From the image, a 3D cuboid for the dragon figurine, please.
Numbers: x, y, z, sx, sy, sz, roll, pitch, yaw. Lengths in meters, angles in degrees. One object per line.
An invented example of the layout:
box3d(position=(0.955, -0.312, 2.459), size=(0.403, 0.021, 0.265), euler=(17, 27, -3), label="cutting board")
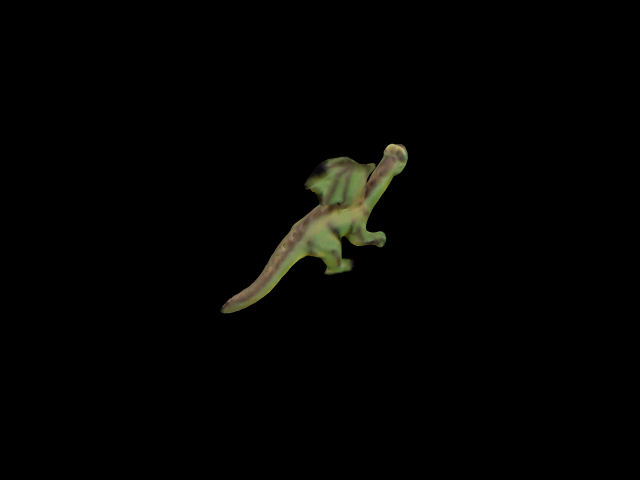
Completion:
box3d(position=(0.003, -0.043, 0.850), size=(0.415, 0.237, 0.124), euler=(-33, 56, -26), label="dragon figurine")
